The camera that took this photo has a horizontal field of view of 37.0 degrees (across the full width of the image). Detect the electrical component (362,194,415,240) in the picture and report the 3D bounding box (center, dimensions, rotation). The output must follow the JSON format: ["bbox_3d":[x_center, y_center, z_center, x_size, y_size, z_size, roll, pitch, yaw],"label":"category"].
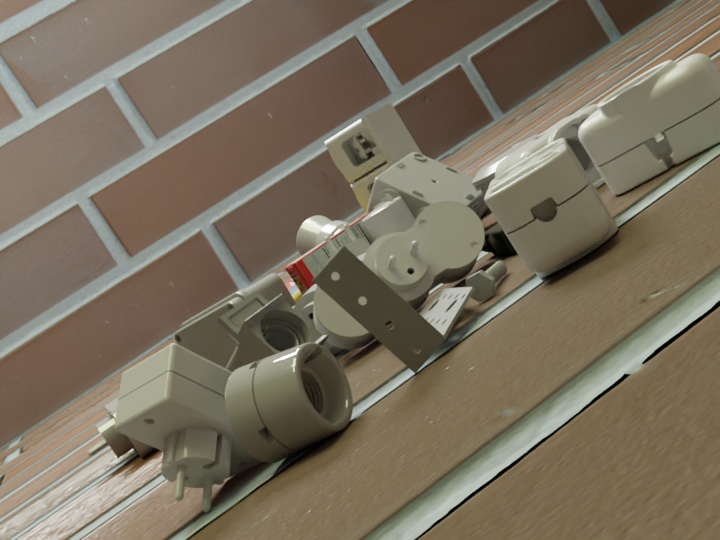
[{"bbox_3d":[0.035,-0.026,0.921,0.040,0.078,0.040,-32,5,3],"label":"electrical component"}]

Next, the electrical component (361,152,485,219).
[{"bbox_3d":[0.062,-0.061,0.978,0.100,0.100,0.048,-39,-30,-53],"label":"electrical component"}]

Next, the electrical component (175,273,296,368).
[{"bbox_3d":[-0.104,0.061,0.956,0.057,0.078,0.113,-33,4,-43],"label":"electrical component"}]

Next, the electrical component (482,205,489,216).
[{"bbox_3d":[0.122,-0.077,1.099,0.078,0.040,0.040,-34,5,-12],"label":"electrical component"}]

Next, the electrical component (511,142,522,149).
[{"bbox_3d":[0.156,-0.096,1.047,0.045,0.045,0.055,-30,6,34],"label":"electrical component"}]

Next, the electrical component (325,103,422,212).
[{"bbox_3d":[0.034,-0.088,1.119,0.062,0.150,0.089,-29,6,25],"label":"electrical component"}]

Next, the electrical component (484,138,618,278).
[{"bbox_3d":[0.113,-0.036,0.632,0.054,0.059,0.095,-31,5,14],"label":"electrical component"}]

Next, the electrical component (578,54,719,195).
[{"bbox_3d":[0.199,-0.101,0.722,0.095,0.059,0.054,-30,6,32],"label":"electrical component"}]

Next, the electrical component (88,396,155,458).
[{"bbox_3d":[-0.215,0.145,0.977,0.074,0.052,0.138,-35,5,-16],"label":"electrical component"}]

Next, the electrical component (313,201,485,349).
[{"bbox_3d":[0.028,-0.002,0.761,0.138,0.052,0.073,-34,-14,-13],"label":"electrical component"}]

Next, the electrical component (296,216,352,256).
[{"bbox_3d":[-0.026,-0.024,0.988,0.045,0.045,0.055,-35,29,-25],"label":"electrical component"}]

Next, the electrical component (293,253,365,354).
[{"bbox_3d":[-0.028,0.040,0.824,0.138,0.052,0.073,-32,5,14],"label":"electrical component"}]

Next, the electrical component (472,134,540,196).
[{"bbox_3d":[0.142,-0.080,0.936,0.080,0.051,0.080,-33,5,3],"label":"electrical component"}]

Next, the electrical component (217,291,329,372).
[{"bbox_3d":[-0.061,0.059,0.757,0.042,0.081,0.063,-37,-16,-44],"label":"electrical component"}]

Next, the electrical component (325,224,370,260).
[{"bbox_3d":[0.000,0.000,0.888,0.077,0.079,0.043,-33,-12,3],"label":"electrical component"}]

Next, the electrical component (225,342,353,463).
[{"bbox_3d":[-0.037,0.070,0.578,0.047,0.055,0.055,-26,7,27],"label":"electrical component"}]

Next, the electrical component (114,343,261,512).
[{"bbox_3d":[-0.090,0.096,0.595,0.047,0.083,0.075,-30,44,33],"label":"electrical component"}]

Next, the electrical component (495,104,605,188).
[{"bbox_3d":[0.162,-0.085,0.842,0.095,0.053,0.059,-34,5,-18],"label":"electrical component"}]
